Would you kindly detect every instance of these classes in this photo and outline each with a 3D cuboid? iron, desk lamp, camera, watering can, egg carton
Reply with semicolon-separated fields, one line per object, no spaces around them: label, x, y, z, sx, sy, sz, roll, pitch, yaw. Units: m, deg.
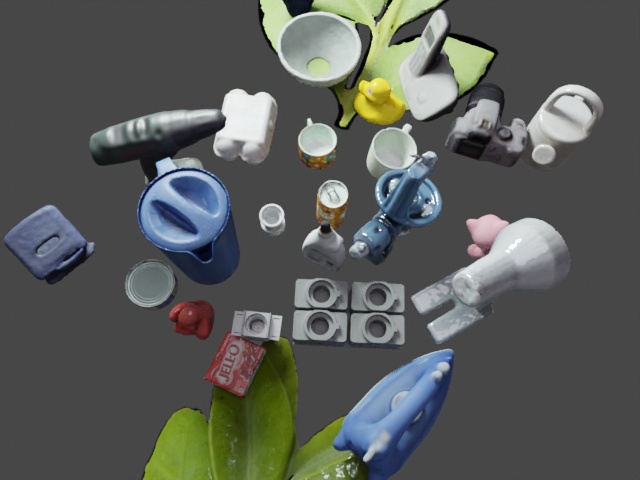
iron;0.140;0.258;0.901;0.118;0.141;0.258;41;75;12
desk lamp;0.273;0.070;0.931;0.203;0.213;0.118;-28;74;-10
camera;0.329;-0.230;1.097;0.143;0.101;0.137;17;71;4
watering can;0.441;-0.205;1.042;0.101;0.194;0.173;12;71;3
egg carton;-0.140;-0.216;1.096;0.107;0.069;0.150;7;71;1

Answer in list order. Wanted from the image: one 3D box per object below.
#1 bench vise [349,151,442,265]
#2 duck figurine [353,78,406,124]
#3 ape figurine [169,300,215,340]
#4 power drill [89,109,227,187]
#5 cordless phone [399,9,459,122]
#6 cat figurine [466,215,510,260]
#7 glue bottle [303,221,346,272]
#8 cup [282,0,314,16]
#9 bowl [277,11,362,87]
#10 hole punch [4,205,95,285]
bench vise;0.139;-0.048;0.965;0.121;0.220;0.207;24;72;7
duck figurine;0.119;-0.278;1.116;0.104;0.086;0.077;22;72;6
ape figurine;-0.214;0.131;0.961;0.076;0.092;0.077;-38;76;-13
power drill;-0.265;-0.152;0.997;0.229;0.208;0.075;-9;71;-5
cordless phone;0.217;-0.326;1.083;0.094;0.185;0.147;-16;72;-7
cat figurine;0.311;0.008;1.005;0.067;0.118;0.127;-39;76;-13
glue bottle;0.009;0.003;0.969;0.078;0.173;0.037;26;72;8
cup;-0.053;-0.523;1.192;0.092;0.095;0.117;-30;74;-11
bowl;-0.001;-0.369;1.150;0.167;0.075;0.167;1;71;-1
hole punch;-0.468;0.008;0.997;0.109;0.091;0.101;-42;77;-14
